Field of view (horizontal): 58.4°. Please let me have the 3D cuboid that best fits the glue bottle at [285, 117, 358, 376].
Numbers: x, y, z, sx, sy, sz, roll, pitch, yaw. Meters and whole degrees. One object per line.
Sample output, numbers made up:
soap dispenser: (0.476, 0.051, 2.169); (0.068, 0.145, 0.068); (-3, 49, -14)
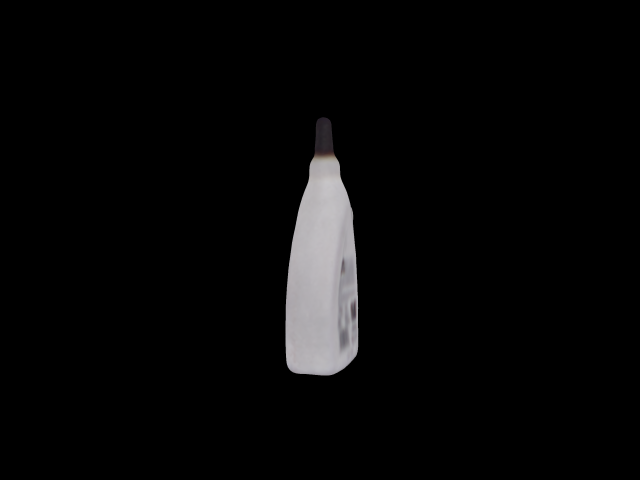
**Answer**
glue bottle: (0.004, 0.001, 0.400); (0.037, 0.173, 0.078); (0, 0, 18)
